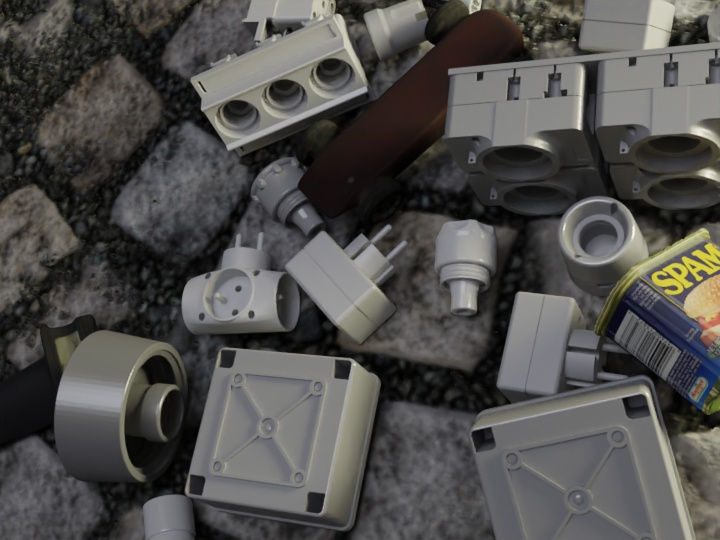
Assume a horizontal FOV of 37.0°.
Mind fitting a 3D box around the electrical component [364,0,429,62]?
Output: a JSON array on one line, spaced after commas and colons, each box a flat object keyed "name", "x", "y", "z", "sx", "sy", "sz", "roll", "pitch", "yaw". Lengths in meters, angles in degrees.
[{"name": "electrical component", "x": 0.031, "y": -0.190, "z": 0.844, "sx": 0.046, "sy": 0.040, "sz": 0.040, "roll": -20, "pitch": 62, "yaw": 7}]

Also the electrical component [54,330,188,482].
[{"name": "electrical component", "x": -0.160, "y": 0.099, "z": 0.760, "sx": 0.060, "sy": 0.108, "sz": 0.108, "roll": 4, "pitch": 69, "yaw": 18}]

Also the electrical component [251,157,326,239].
[{"name": "electrical component", "x": -0.049, "y": -0.051, "z": 0.814, "sx": 0.048, "sy": 0.048, "sz": 0.062, "roll": -40, "pitch": 66, "yaw": 2}]

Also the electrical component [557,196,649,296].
[{"name": "electrical component", "x": 0.159, "y": -0.017, "z": 0.709, "sx": 0.055, "sy": 0.047, "sz": 0.055, "roll": -9, "pitch": 65, "yaw": 19}]

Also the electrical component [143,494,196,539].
[{"name": "electrical component", "x": -0.131, "y": 0.189, "z": 0.745, "sx": 0.044, "sy": 0.044, "sz": 0.065, "roll": -21, "pitch": 57, "yaw": 13}]

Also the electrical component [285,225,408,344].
[{"name": "electrical component", "x": 0.000, "y": 0.000, "z": 0.768, "sx": 0.077, "sy": 0.047, "sz": 0.065, "roll": -43, "pitch": 59, "yaw": 0}]

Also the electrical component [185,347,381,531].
[{"name": "electrical component", "x": -0.051, "y": 0.114, "z": 0.735, "sx": 0.109, "sy": 0.056, "sz": 0.108, "roll": 3, "pitch": 69, "yaw": 24}]

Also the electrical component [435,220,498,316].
[{"name": "electrical component", "x": 0.073, "y": 0.000, "z": 0.741, "sx": 0.043, "sy": 0.043, "sz": 0.062, "roll": -4, "pitch": 68, "yaw": 21}]

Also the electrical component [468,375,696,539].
[{"name": "electrical component", "x": 0.130, "y": 0.128, "z": 0.631, "sx": 0.109, "sy": 0.056, "sz": 0.108, "roll": -15, "pitch": 89, "yaw": 16}]

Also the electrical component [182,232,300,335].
[{"name": "electrical component", "x": -0.086, "y": 0.008, "z": 0.802, "sx": 0.077, "sy": 0.044, "sz": 0.079, "roll": -3, "pitch": 67, "yaw": 21}]

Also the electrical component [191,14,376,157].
[{"name": "electrical component", "x": -0.060, "y": -0.150, "z": 0.848, "sx": 0.121, "sy": 0.078, "sz": 0.063, "roll": -21, "pitch": 39, "yaw": 13}]

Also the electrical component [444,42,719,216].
[{"name": "electrical component", "x": 0.160, "y": -0.087, "z": 0.706, "sx": 0.186, "sy": 0.105, "sz": 0.060, "roll": -2, "pitch": 68, "yaw": 22}]

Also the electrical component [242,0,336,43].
[{"name": "electrical component", "x": -0.056, "y": -0.213, "z": 0.888, "sx": 0.064, "sy": 0.042, "sz": 0.081, "roll": 5, "pitch": 71, "yaw": 23}]

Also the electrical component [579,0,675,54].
[{"name": "electrical component", "x": 0.184, "y": -0.151, "z": 0.752, "sx": 0.047, "sy": 0.066, "sz": 0.076, "roll": 12, "pitch": 102, "yaw": 27}]

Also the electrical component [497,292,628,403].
[{"name": "electrical component", "x": 0.135, "y": 0.056, "z": 0.688, "sx": 0.077, "sy": 0.047, "sz": 0.065, "roll": 6, "pitch": 71, "yaw": 25}]
